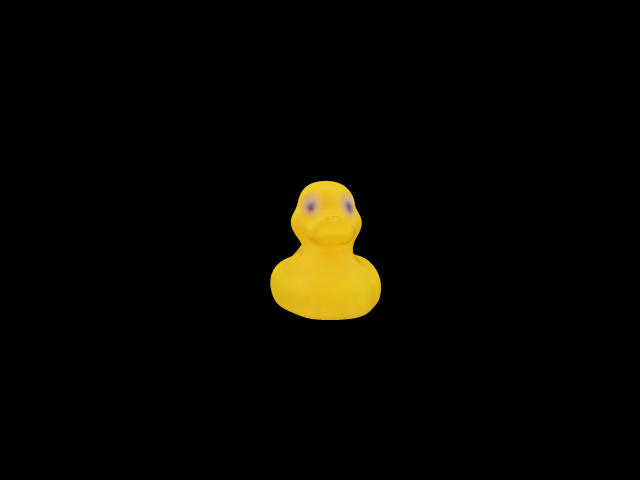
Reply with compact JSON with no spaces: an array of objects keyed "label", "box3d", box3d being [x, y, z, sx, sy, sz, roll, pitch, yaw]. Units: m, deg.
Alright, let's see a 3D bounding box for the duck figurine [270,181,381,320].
[{"label":"duck figurine","box3d":[0.004,0.001,0.400,0.077,0.086,0.104,-1,9,-7]}]
